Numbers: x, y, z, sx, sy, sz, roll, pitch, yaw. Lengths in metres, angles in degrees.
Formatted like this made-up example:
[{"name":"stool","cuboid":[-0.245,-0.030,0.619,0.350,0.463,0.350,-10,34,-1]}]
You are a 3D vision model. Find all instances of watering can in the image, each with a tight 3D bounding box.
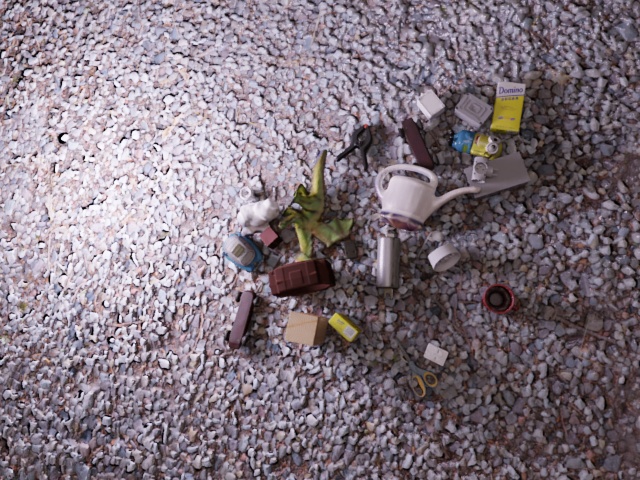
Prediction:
[{"name":"watering can","cuboid":[0.338,-0.132,1.717,0.349,0.103,0.225,18,84,22]}]

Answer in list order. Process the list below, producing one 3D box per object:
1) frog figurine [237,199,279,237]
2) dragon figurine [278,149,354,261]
[{"name":"frog figurine","cuboid":[-0.210,-0.097,1.782,0.137,0.156,0.125,6,45,-22]},{"name":"dragon figurine","cuboid":[0.005,-0.090,1.795,0.242,0.122,0.411,31,87,-3]}]
